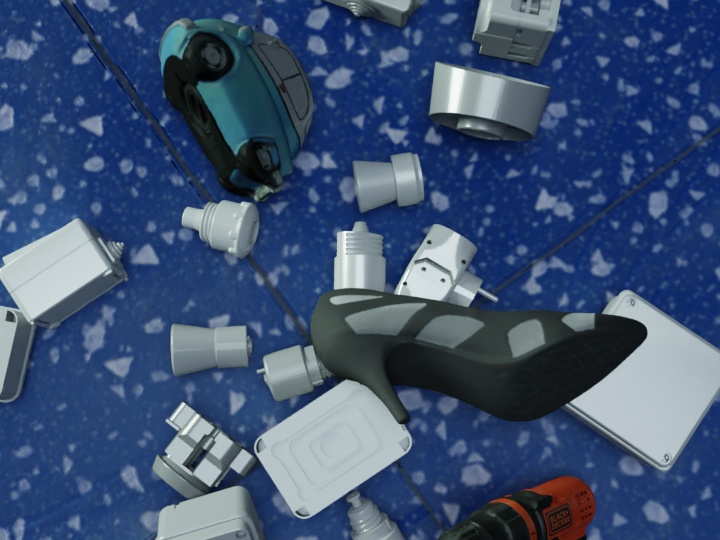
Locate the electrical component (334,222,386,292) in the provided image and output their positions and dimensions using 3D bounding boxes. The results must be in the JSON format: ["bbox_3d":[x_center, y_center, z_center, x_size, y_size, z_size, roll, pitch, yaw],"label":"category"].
[{"bbox_3d":[0.000,0.000,0.904,0.043,0.043,0.081,1,82,1],"label":"electrical component"}]

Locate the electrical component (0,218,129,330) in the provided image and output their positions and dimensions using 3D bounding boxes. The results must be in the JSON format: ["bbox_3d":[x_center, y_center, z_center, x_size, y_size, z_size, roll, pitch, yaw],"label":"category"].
[{"bbox_3d":[-0.243,-0.002,0.897,0.096,0.061,0.061,-34,84,-4],"label":"electrical component"}]

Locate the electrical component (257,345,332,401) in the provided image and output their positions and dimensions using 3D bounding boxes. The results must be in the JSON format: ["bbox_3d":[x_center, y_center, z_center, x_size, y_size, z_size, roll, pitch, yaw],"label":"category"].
[{"bbox_3d":[-0.045,0.081,0.895,0.078,0.040,0.040,-16,83,-2],"label":"electrical component"}]

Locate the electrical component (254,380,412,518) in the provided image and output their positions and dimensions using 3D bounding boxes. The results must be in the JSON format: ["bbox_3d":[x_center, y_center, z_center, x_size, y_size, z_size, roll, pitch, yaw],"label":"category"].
[{"bbox_3d":[-0.021,0.142,0.878,0.113,0.057,0.078,-33,83,-4],"label":"electrical component"}]

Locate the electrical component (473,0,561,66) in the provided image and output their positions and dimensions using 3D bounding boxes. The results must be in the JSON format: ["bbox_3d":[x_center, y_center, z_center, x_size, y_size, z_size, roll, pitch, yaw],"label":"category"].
[{"bbox_3d":[0.141,-0.263,0.914,0.062,0.089,0.150,11,83,2],"label":"electrical component"}]

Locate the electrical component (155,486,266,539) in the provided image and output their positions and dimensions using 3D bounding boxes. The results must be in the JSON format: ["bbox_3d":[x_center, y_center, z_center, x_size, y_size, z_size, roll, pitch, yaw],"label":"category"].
[{"bbox_3d":[-0.109,0.237,0.844,0.078,0.057,0.113,-16,111,-2],"label":"electrical component"}]

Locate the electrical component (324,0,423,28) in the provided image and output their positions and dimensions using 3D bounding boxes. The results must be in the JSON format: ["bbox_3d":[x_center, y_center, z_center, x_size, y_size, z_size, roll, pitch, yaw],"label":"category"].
[{"bbox_3d":[0.015,-0.268,0.936,0.100,0.048,0.099,20,83,3],"label":"electrical component"}]

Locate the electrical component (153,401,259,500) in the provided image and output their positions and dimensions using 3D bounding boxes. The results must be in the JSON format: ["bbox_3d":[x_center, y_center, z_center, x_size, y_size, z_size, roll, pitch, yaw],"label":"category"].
[{"bbox_3d":[-0.132,0.154,0.878,0.078,0.058,0.057,37,81,5],"label":"electrical component"}]

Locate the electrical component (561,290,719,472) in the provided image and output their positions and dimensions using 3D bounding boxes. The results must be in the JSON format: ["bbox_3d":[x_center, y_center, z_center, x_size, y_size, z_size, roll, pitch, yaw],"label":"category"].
[{"bbox_3d":[0.230,0.091,0.884,0.109,0.056,0.108,34,84,5],"label":"electrical component"}]

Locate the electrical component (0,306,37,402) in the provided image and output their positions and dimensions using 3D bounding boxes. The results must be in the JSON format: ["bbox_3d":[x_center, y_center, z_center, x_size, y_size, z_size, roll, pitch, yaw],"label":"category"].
[{"bbox_3d":[-0.334,0.062,0.891,0.113,0.057,0.078,11,83,2],"label":"electrical component"}]

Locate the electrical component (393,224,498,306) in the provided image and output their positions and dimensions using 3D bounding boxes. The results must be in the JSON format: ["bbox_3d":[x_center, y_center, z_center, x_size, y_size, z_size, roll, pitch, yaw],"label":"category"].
[{"bbox_3d":[0.077,0.014,0.901,0.079,0.043,0.077,30,84,4],"label":"electrical component"}]

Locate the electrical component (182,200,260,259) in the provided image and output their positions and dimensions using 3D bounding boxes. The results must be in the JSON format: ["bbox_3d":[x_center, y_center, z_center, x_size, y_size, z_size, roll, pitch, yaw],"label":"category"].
[{"bbox_3d":[-0.119,-0.038,0.910,0.062,0.048,0.048,13,83,8],"label":"electrical component"}]

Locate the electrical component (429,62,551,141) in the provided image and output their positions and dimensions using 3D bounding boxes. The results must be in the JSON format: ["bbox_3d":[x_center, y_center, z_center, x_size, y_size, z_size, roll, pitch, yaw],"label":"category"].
[{"bbox_3d":[0.107,-0.144,0.897,0.099,0.099,0.064,13,89,2],"label":"electrical component"}]

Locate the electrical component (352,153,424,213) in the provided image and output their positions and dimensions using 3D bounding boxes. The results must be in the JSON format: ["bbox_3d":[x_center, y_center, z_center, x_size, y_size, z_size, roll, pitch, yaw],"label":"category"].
[{"bbox_3d":[0.024,-0.075,0.913,0.055,0.045,0.045,-9,83,-1],"label":"electrical component"}]

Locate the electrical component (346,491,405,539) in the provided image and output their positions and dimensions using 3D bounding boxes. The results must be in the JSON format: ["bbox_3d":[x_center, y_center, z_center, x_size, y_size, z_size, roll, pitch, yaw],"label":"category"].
[{"bbox_3d":[0.012,0.215,0.870,0.040,0.040,0.078,-28,99,-3],"label":"electrical component"}]

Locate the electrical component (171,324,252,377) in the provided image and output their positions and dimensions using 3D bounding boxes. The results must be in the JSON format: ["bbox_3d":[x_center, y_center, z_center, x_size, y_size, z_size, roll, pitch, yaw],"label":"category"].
[{"bbox_3d":[-0.123,0.065,0.898,0.065,0.044,0.044,-3,82,-5],"label":"electrical component"}]
